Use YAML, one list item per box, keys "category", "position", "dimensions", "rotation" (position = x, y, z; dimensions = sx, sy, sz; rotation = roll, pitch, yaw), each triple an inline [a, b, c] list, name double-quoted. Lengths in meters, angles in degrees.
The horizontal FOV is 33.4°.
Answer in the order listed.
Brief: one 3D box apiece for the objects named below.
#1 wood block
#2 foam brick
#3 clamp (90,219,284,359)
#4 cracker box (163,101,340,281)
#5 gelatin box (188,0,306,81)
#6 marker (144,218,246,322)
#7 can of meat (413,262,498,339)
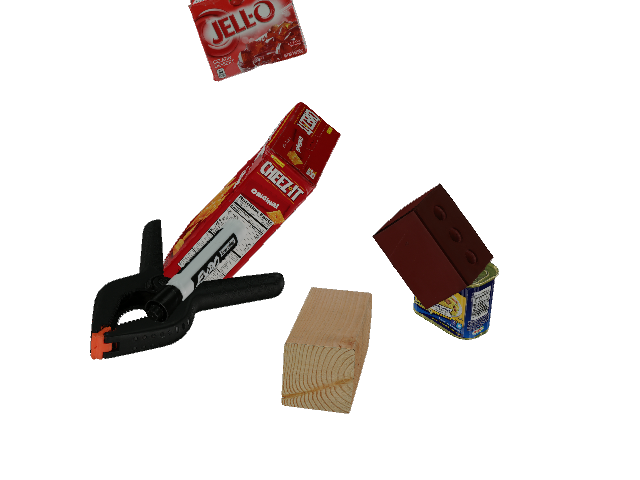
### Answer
- category: "wood block"
  position: [0.012, 0.141, 1.424]
  dimensions: [0.091, 0.090, 0.206]
  rotation: [6, 18, 7]
- category: "foam brick"
  position: [0.092, 0.006, 0.865]
  dimensions: [0.051, 0.078, 0.052]
  rotation: [-33, 5, 40]
- category: "clamp"
  position: [-0.157, 0.048, 1.026]
  dimensions: [0.165, 0.036, 0.209]
  rotation: [26, 35, 25]
- category: "cracker box"
  position: [-0.081, -0.042, 1.216]
  dimensions: [0.072, 0.214, 0.164]
  rotation: [39, 26, -9]
- category: "gelatin box"
  position: [-0.064, -0.191, 0.952]
  dimensions: [0.089, 0.073, 0.030]
  rotation: [-16, 24, 5]
- category: "marker"
  position: [-0.090, 0.021, 0.774]
  dimensions: [0.020, 0.020, 0.121]
  rotation: [0, 30, 29]
- category: "can of meat"
  position: [0.157, 0.058, 1.257]
  dimensions: [0.057, 0.084, 0.102]
  rotation: [-23, 39, -34]
